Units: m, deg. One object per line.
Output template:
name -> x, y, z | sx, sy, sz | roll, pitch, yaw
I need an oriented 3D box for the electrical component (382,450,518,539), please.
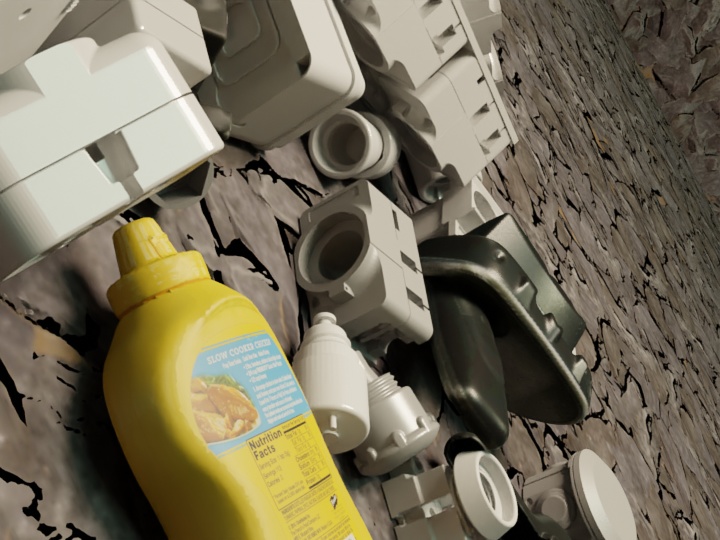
electrical component -> 0.049, 0.125, 0.570 | 0.048, 0.055, 0.066 | 22, 46, -56

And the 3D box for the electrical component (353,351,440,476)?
electrical component -> 0.008, 0.072, 0.560 | 0.062, 0.048, 0.048 | 58, 23, 10

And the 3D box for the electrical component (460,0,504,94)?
electrical component -> 0.070, -0.207, 0.870 | 0.186, 0.060, 0.105 | 69, 3, -68

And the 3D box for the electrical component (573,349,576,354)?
electrical component -> 0.136, 0.057, 0.835 | 0.063, 0.042, 0.081 | 47, 27, -27

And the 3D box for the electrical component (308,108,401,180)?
electrical component -> -0.002, -0.081, 0.699 | 0.045, 0.045, 0.055 | 65, 23, 7

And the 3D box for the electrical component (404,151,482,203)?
electrical component -> 0.064, -0.083, 0.826 | 0.055, 0.055, 0.047 | 24, 47, -55

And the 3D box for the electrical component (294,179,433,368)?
electrical component -> 0.000, 0.000, 0.610 | 0.056, 0.050, 0.089 | 38, 34, -44

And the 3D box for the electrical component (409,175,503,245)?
electrical component -> 0.088, 0.001, 0.771 | 0.121, 0.063, 0.078 | 50, 26, -27

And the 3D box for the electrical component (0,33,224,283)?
electrical component -> -0.107, -0.046, 0.397 | 0.095, 0.054, 0.059 | -36, 99, -33

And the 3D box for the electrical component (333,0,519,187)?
electrical component -> 0.022, -0.146, 0.708 | 0.105, 0.060, 0.186 | 38, -12, 42

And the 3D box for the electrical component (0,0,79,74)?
electrical component -> -0.138, -0.110, 0.390 | 0.048, 0.100, 0.099 | 46, 26, -6

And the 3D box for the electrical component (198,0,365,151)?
electrical component -> -0.054, -0.134, 0.609 | 0.057, 0.078, 0.113 | 10, 56, -58

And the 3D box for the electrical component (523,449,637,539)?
electrical component -> 0.152, 0.168, 0.738 | 0.080, 0.051, 0.080 | 45, 29, -34

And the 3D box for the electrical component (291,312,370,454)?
electrical component -> -0.017, 0.054, 0.531 | 0.040, 0.040, 0.078 | 43, 30, -37

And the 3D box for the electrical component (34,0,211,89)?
electrical component -> -0.102, -0.077, 0.466 | 0.047, 0.066, 0.076 | 25, 42, -54
